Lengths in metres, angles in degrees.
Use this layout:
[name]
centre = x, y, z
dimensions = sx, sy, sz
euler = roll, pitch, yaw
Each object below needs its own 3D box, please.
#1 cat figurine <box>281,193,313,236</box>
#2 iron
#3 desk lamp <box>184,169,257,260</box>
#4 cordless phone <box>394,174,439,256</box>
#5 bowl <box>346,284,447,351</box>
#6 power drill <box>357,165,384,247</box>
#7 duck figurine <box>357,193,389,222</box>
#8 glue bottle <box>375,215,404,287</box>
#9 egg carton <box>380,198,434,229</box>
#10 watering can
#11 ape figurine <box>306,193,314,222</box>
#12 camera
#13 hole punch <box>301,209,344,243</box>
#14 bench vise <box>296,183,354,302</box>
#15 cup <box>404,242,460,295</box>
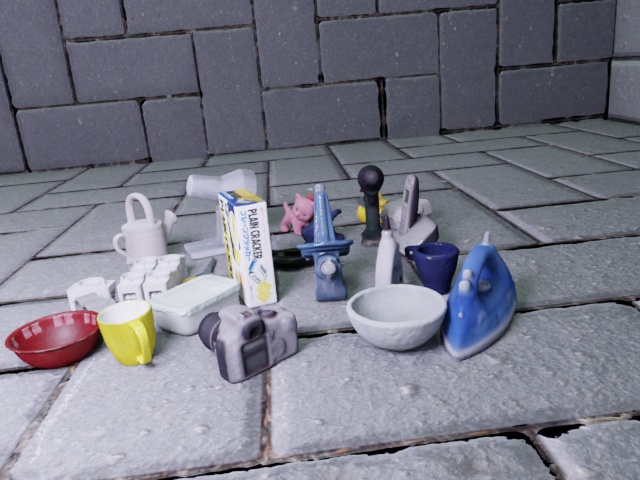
[cat figurine]
centre = -0.059, -0.079, 1.625
dimensions = 0.067, 0.118, 0.127
euler = -21, 23, -41
[iron]
centre = 0.265, 0.084, 0.977
dimensions = 0.118, 0.141, 0.259
euler = 4, 19, 26
[desk lamp]
centre = -0.263, -0.076, 1.510
dimensions = 0.204, 0.214, 0.117
euler = -12, 19, -23
[cordless phone]
centre = 0.226, -0.056, 1.363
dimensions = 0.094, 0.185, 0.147
euler = -9, 18, -11
[bowl]
centre = 0.128, 0.138, 0.956
dimensions = 0.167, 0.075, 0.167
euler = -4, 17, 2
[power drill]
centre = 0.135, -0.095, 1.472
dimensions = 0.075, 0.208, 0.229
euler = -4, 17, 2
[duck figurine]
centre = 0.158, -0.098, 1.681
dimensions = 0.104, 0.086, 0.078
euler = 4, 20, 26
[glue bottle]
centre = 0.134, 0.035, 1.116
dimensions = 0.037, 0.173, 0.078
euler = 5, 20, 29
[egg carton]
centre = 0.244, -0.074, 1.609
dimensions = 0.107, 0.069, 0.151
euler = 12, 24, 43
[watering can]
centre = -0.435, -0.025, 1.427
dimensions = 0.100, 0.194, 0.173
euler = 1, 18, 18
[ape figurine]
centre = -0.024, -0.092, 1.702
dimensions = 0.078, 0.092, 0.075
euler = -16, 21, -31
[camera]
centre = -0.129, 0.149, 0.946
dimensions = 0.143, 0.101, 0.136
euler = -20, 23, -39
[hole punch]
centre = 0.004, -0.033, 1.506
dimensions = 0.101, 0.091, 0.109
euler = 1, 18, 19
[bench vise]
centre = 0.022, 0.002, 1.174
dimensions = 0.122, 0.220, 0.207
euler = -11, 18, -18
[cup]
centre = 0.221, 0.059, 1.149
dimensions = 0.117, 0.095, 0.092
euler = 9, 22, 38
